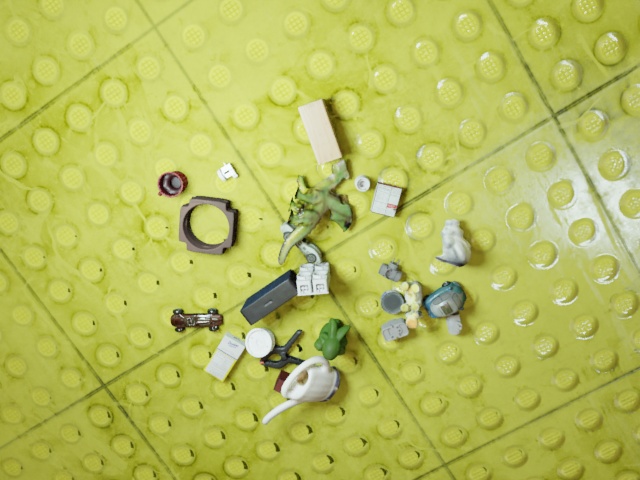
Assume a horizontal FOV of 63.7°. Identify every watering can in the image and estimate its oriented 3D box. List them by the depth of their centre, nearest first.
[{"bbox_3d":[-0.060,0.569,1.942,0.223,0.106,0.343,20,112,-38],"label":"watering can"}]

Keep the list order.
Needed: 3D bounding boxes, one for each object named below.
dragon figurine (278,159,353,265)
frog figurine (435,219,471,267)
[{"bbox_3d":[0.006,-0.092,1.822,0.242,0.123,0.409,13,94,-14],"label":"dragon figurine"},{"bbox_3d":[0.484,0.011,1.828,0.137,0.124,0.159,14,96,-34],"label":"frog figurine"}]
